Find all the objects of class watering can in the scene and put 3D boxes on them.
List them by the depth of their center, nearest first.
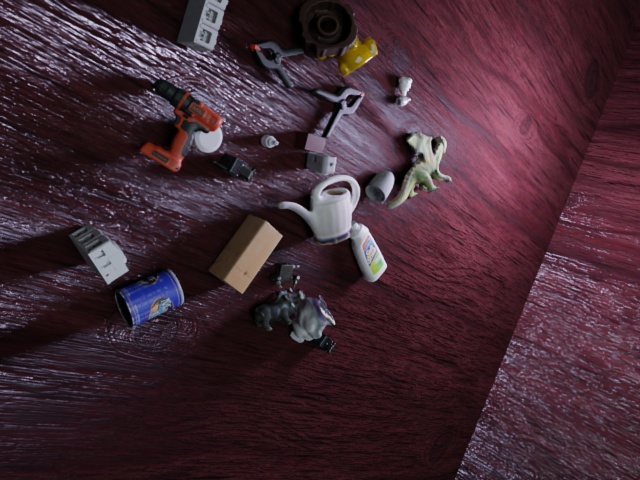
[{"bbox_3d":[0.005,-0.084,1.662,0.351,0.105,0.220,-24,120,-37],"label":"watering can"}]

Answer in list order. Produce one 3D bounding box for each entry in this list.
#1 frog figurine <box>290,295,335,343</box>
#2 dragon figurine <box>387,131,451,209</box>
[{"bbox_3d":[-0.046,0.274,1.735,0.159,0.138,0.122,-35,172,9],"label":"frog figurine"},{"bbox_3d":[0.370,-0.289,1.961,0.415,0.122,0.240,-27,105,-37],"label":"dragon figurine"}]
